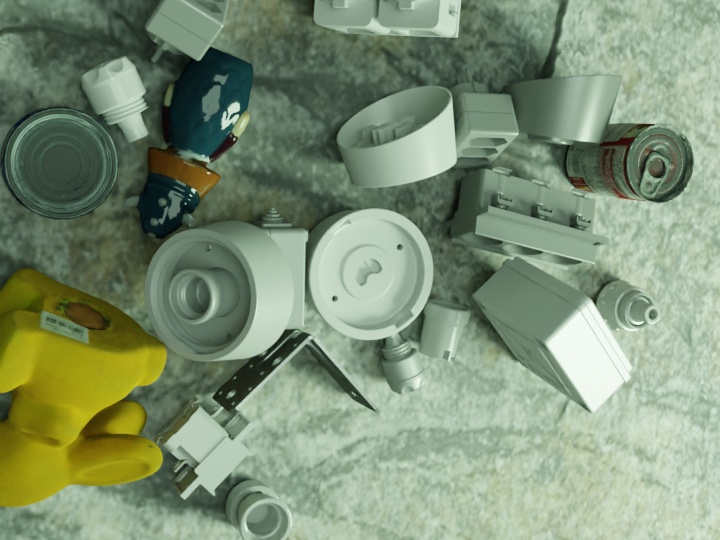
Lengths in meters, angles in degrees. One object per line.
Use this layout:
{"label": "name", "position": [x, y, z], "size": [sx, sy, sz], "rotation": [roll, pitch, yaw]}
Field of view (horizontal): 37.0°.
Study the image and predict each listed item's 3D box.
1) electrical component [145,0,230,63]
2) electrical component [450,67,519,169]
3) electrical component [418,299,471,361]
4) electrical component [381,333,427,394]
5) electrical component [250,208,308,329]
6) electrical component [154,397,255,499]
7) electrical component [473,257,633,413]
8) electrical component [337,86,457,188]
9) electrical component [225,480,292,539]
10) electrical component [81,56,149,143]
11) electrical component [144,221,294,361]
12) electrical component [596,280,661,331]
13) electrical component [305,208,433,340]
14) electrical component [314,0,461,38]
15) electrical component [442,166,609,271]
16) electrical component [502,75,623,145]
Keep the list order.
{"label": "electrical component", "position": [-0.138, -0.190, 0.821], "size": [0.047, 0.083, 0.075], "rotation": [29, 124, -22]}
{"label": "electrical component", "position": [0.095, -0.135, 0.921], "size": [0.047, 0.065, 0.076], "rotation": [-1, 69, -21]}
{"label": "electrical component", "position": [0.073, 0.053, 0.947], "size": [0.040, 0.040, 0.046], "rotation": [10, 98, -22]}
{"label": "electrical component", "position": [0.034, 0.075, 0.938], "size": [0.035, 0.035, 0.061], "rotation": [-23, 102, -17]}
{"label": "electrical component", "position": [-0.080, -0.002, 0.868], "size": [0.061, 0.062, 0.096], "rotation": [-1, 98, -21]}
{"label": "electrical component", "position": [-0.129, 0.142, 0.881], "size": [0.081, 0.042, 0.064], "rotation": [-47, 107, -10]}
{"label": "electrical component", "position": [0.167, 0.055, 0.934], "size": [0.056, 0.109, 0.108], "rotation": [-44, 126, -7]}
{"label": "electrical component", "position": [0.031, -0.107, 0.880], "size": [0.099, 0.099, 0.064], "rotation": [-19, 109, -18]}
{"label": "electrical component", "position": [-0.086, 0.203, 0.897], "size": [0.045, 0.055, 0.045], "rotation": [-3, 98, -21]}
{"label": "electrical component", "position": [-0.183, -0.129, 0.823], "size": [0.043, 0.043, 0.062], "rotation": [-29, 107, -15]}
{"label": "electrical component", "position": [-0.111, 0.017, 0.808], "size": [0.060, 0.108, 0.108], "rotation": [-9, 100, -65]}
{"label": "electrical component", "position": [0.254, 0.036, 1.002], "size": [0.048, 0.062, 0.048], "rotation": [-3, 98, -21]}
{"label": "electrical component", "position": [0.000, 0.000, 0.900], "size": [0.108, 0.060, 0.108], "rotation": [-3, 98, -20]}
{"label": "electrical component", "position": [0.026, -0.282, 0.843], "size": [0.105, 0.060, 0.186], "rotation": [7, 96, 21]}
{"label": "electrical component", "position": [0.146, -0.045, 0.945], "size": [0.121, 0.079, 0.063], "rotation": [13, 77, -22]}
{"label": "electrical component", "position": [0.171, -0.142, 0.927], "size": [0.099, 0.099, 0.064], "rotation": [4, 102, -21]}
